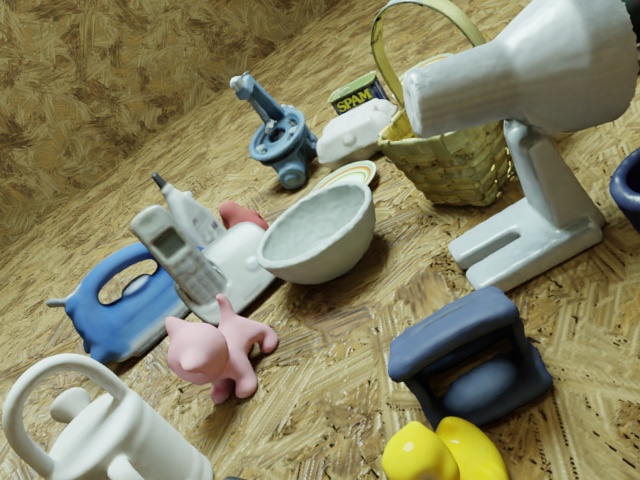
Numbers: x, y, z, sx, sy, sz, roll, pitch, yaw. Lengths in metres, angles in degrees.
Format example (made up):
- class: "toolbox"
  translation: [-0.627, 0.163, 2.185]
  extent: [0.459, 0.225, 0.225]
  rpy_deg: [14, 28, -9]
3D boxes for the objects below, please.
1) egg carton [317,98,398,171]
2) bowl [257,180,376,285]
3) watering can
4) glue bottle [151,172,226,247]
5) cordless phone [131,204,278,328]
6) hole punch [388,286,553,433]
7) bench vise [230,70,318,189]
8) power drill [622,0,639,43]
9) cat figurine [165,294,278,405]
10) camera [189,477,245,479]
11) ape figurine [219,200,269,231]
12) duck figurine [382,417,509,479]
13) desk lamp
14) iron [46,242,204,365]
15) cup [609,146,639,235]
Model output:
- class: "egg carton"
  translation: [0.065, -0.178, 0.976]
  extent: [0.150, 0.069, 0.107]
  rpy_deg: [-21, 28, 27]
- class: "bowl"
  translation: [0.007, 0.003, 0.722]
  extent: [0.167, 0.075, 0.167]
  rpy_deg: [-28, 26, 15]
- class: "watering can"
  translation: [-0.197, 0.183, 0.511]
  extent: [0.172, 0.194, 0.101]
  rpy_deg: [-14, 32, 38]
- class: "glue bottle"
  translation: [-0.230, -0.047, 0.985]
  extent: [0.037, 0.173, 0.078]
  rpy_deg: [-15, 31, 36]
- class: "cordless phone"
  translation: [-0.147, 0.011, 0.766]
  extent: [0.148, 0.185, 0.093]
  rpy_deg: [-43, 26, -18]
- class: "hole punch"
  translation: [0.103, 0.081, 0.444]
  extent: [0.108, 0.091, 0.101]
  rpy_deg: [-31, 25, 8]
- class: "bench vise"
  translation: [-0.093, -0.217, 1.062]
  extent: [0.121, 0.220, 0.207]
  rpy_deg: [-33, 25, 4]
- class: "power drill"
  translation: [0.344, -0.174, 0.458]
  extent: [0.228, 0.209, 0.076]
  rpy_deg: [-9, 35, 43]
- class: "cat figurine"
  translation: [-0.116, 0.114, 0.624]
  extent: [0.067, 0.118, 0.128]
  rpy_deg: [-19, 29, 30]
- class: "camera"
  translation: [-0.078, 0.237, 0.379]
  extent: [0.142, 0.101, 0.137]
  rpy_deg: [-11, 34, 41]
- class: "ape figurine"
  translation: [-0.126, -0.026, 0.915]
  extent: [0.078, 0.092, 0.076]
  rpy_deg: [-44, 27, -20]
- class: "duck figurine"
  translation: [0.073, 0.151, 0.364]
  extent: [0.077, 0.086, 0.105]
  rpy_deg: [-15, 32, 36]
- class: "desk lamp"
  translation: [0.178, -0.087, 0.504]
  extent: [0.203, 0.214, 0.117]
  rpy_deg: [-31, 25, 8]
- class: "iron"
  translation: [-0.274, 0.066, 0.876]
  extent: [0.259, 0.142, 0.118]
  rpy_deg: [-44, 27, -19]
- class: "cup"
  translation: [0.272, -0.027, 0.422]
  extent: [0.091, 0.095, 0.118]
  rpy_deg: [-21, 28, 28]
